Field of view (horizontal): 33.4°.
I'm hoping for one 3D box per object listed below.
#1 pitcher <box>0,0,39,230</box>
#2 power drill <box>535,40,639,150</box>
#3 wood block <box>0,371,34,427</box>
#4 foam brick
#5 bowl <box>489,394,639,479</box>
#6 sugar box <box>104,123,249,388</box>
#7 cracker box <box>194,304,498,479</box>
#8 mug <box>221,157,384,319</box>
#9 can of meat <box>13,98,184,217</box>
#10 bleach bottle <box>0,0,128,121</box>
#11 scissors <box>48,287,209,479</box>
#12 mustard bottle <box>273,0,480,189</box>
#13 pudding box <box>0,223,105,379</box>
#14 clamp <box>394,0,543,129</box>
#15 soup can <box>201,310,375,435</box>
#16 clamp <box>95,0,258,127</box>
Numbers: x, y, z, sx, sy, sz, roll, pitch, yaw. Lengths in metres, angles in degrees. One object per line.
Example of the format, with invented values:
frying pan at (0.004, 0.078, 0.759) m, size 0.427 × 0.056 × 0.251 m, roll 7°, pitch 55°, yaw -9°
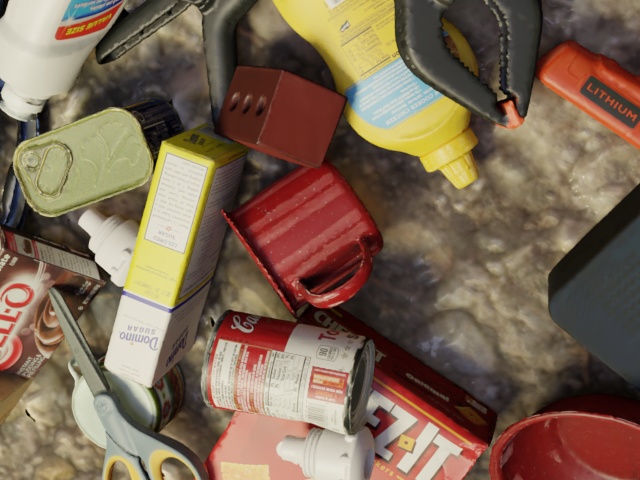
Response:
pitcher at (-0.295, -0.103, 0.782) m, size 0.145 × 0.149 × 0.243 m, roll 24°, pitch 105°, yaw 23°
power drill at (0.219, -0.161, 0.672) m, size 0.184 × 0.057 × 0.188 m, roll 36°, pitch 109°, yaw 2°
wood block at (-0.347, 0.089, 0.852) m, size 0.206 × 0.090 × 0.090 m, roll 38°, pitch 110°, yaw 1°
foam brick at (-0.028, -0.084, 0.719) m, size 0.051 × 0.078 × 0.053 m, roll 21°, pitch 90°, yaw -29°
bowl at (0.203, 0.158, 0.739) m, size 0.162 × 0.055 × 0.162 m, roll 17°, pitch 135°, yaw 17°
sugar box at (-0.103, 0.009, 0.773) m, size 0.048 × 0.093 × 0.176 m, roll 23°, pitch 107°, yaw 8°
cracker box at (0.004, 0.176, 0.800) m, size 0.164 × 0.072 × 0.214 m, roll 34°, pitch 108°, yaw 4°
mug at (-0.005, 0.001, 0.734) m, size 0.081 × 0.117 × 0.093 m, roll -35°, pitch 132°, yaw -4°
can of meat at (-0.155, -0.063, 0.772) m, size 0.102 × 0.084 × 0.057 m, roll -18°, pitch 99°, yaw 17°
bleach bottle at (-0.154, -0.192, 0.724) m, size 0.068 × 0.102 × 0.251 m, roll 38°, pitch 115°, yaw 14°
scissors at (-0.139, 0.127, 0.790) m, size 0.096 × 0.016 × 0.202 m, roll -9°, pitch 97°, yaw 20°
mustard bottle at (0.052, -0.120, 0.722) m, size 0.096 × 0.058 × 0.191 m, roll -31°, pitch 95°, yaw 12°
pudding box at (-0.234, 0.049, 0.818) m, size 0.089 × 0.039 × 0.114 m, roll 23°, pitch 113°, yaw -40°
clamp at (0.070, -0.164, 0.670) m, size 0.164 × 0.036 × 0.210 m, roll -18°, pitch 99°, yaw 2°
soup can at (-0.020, 0.089, 0.716) m, size 0.102 × 0.068 × 0.068 m, roll 10°, pitch 106°, yaw 14°
clamp at (-0.076, -0.164, 0.751) m, size 0.120 × 0.039 × 0.172 m, roll 36°, pitch 113°, yaw 2°
